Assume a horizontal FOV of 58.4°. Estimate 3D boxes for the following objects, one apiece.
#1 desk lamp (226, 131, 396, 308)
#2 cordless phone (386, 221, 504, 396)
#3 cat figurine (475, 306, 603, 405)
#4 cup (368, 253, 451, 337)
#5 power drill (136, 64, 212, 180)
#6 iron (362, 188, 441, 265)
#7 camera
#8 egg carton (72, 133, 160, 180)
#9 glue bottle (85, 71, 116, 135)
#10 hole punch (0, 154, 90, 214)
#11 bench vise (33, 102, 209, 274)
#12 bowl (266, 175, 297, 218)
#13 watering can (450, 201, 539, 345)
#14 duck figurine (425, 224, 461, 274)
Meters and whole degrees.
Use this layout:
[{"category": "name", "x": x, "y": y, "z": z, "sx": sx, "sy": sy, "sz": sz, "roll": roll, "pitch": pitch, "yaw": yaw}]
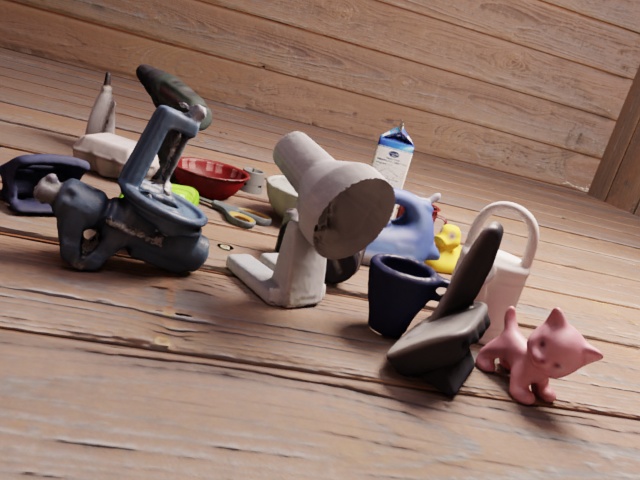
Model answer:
[{"category": "desk lamp", "x": -0.019, "y": -0.021, "z": 0.741, "sx": 0.118, "sy": 0.213, "sz": 0.202, "roll": 0, "pitch": 22, "yaw": -42}, {"category": "cordless phone", "x": 0.155, "y": 0.067, "z": 0.658, "sx": 0.094, "sy": 0.185, "sz": 0.148, "roll": 21, "pitch": 17, "yaw": 19}, {"category": "cat figurine", "x": 0.259, "y": 0.127, "z": 0.677, "sx": 0.067, "sy": 0.118, "sz": 0.127, "roll": 6, "pitch": 19, "yaw": -30}, {"category": "cup", "x": 0.111, "y": 0.079, "z": 0.741, "sx": 0.117, "sy": 0.095, "sz": 0.091, "roll": 15, "pitch": 17, "yaw": -1}, {"category": "power drill", "x": -0.322, "y": -0.240, "z": 1.187, "sx": 0.228, "sy": 0.208, "sz": 0.076, "roll": 26, "pitch": 20, "yaw": 31}, {"category": "iron", "x": 0.095, "y": -0.036, "z": 1.017, "sx": 0.259, "sy": 0.141, "sz": 0.118, "roll": 9, "pitch": 18, "yaw": -21}, {"category": "camera", "x": 0.008, "y": 0.003, "z": 0.884, "sx": 0.143, "sy": 0.101, "sz": 0.136, "roll": 13, "pitch": 17, "yaw": -7}, {"category": "egg carton", "x": -0.392, "y": -0.159, "z": 1.107, "sx": 0.150, "sy": 0.069, "sz": 0.107, "roll": 18, "pitch": 17, "yaw": 7}, {"category": "glue bottle", "x": -0.466, "y": -0.275, "z": 1.232, "sx": 0.037, "sy": 0.173, "sz": 0.078, "roll": 16, "pitch": 17, "yaw": 2}, {"category": "hole punch", "x": -0.406, "y": -0.092, "z": 0.837, "sx": 0.109, "sy": 0.091, "sz": 0.100, "roll": -2, "pitch": 23, "yaw": -44}, {"category": "bench vise", "x": -0.219, "y": -0.065, "z": 0.691, "sx": 0.208, "sy": 0.220, "sz": 0.121, "roll": 0, "pitch": 23, "yaw": -42}, {"category": "bowl", "x": -0.032, "y": -0.069, "z": 1.126, "sx": 0.167, "sy": 0.075, "sz": 0.167, "roll": 14, "pitch": 17, "yaw": -4}, {"category": "watering can", "x": 0.241, "y": 0.043, "z": 0.801, "sx": 0.101, "sy": 0.194, "sz": 0.173, "roll": 16, "pitch": 17, "yaw": 4}, {"category": "duck figurine", "x": 0.243, "y": 0.012, "z": 1.093, "sx": 0.077, "sy": 0.086, "sz": 0.105, "roll": 29, "pitch": 21, "yaw": 38}]
